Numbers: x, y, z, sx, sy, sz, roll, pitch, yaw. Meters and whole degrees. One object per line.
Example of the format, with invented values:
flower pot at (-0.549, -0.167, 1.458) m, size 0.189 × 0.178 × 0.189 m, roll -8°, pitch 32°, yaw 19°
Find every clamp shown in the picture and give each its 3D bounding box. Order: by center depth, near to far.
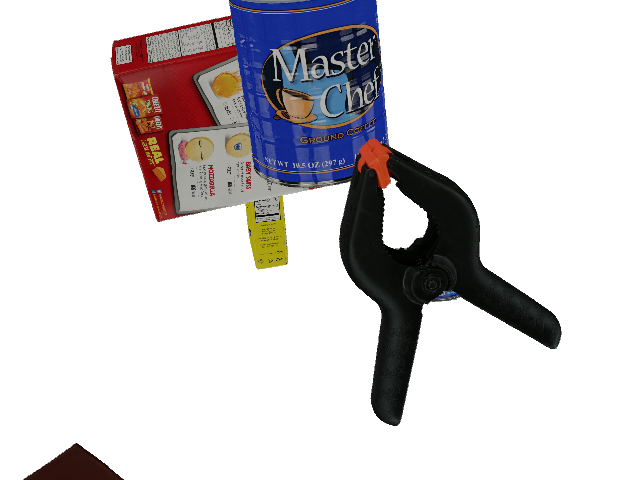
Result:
clamp at (0.052, 0.027, 0.605) m, size 0.120 × 0.171 × 0.039 m, roll -36°, pitch 23°, yaw -2°

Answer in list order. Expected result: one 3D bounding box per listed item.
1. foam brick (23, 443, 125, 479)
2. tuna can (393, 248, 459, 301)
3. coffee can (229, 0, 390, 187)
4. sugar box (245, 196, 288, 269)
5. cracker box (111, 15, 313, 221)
foam brick at (-0.097, 0.137, 0.459) m, size 0.078 × 0.051 × 0.052 m, roll 27°, pitch 45°, yaw 34°
tuna can at (0.090, 0.031, 0.997) m, size 0.086 × 0.034 × 0.086 m, roll 3°, pitch 11°, yaw -1°
coffee can at (-0.007, -0.122, 0.754) m, size 0.103 × 0.140 × 0.103 m, roll -6°, pitch 29°, yaw 3°
sugar box at (-0.071, -0.064, 1.304) m, size 0.048 × 0.176 × 0.093 m, roll -9°, pitch 25°, yaw -6°
cracker box at (-0.063, -0.118, 0.953) m, size 0.213 × 0.164 × 0.072 m, roll -13°, pitch 41°, yaw -3°
